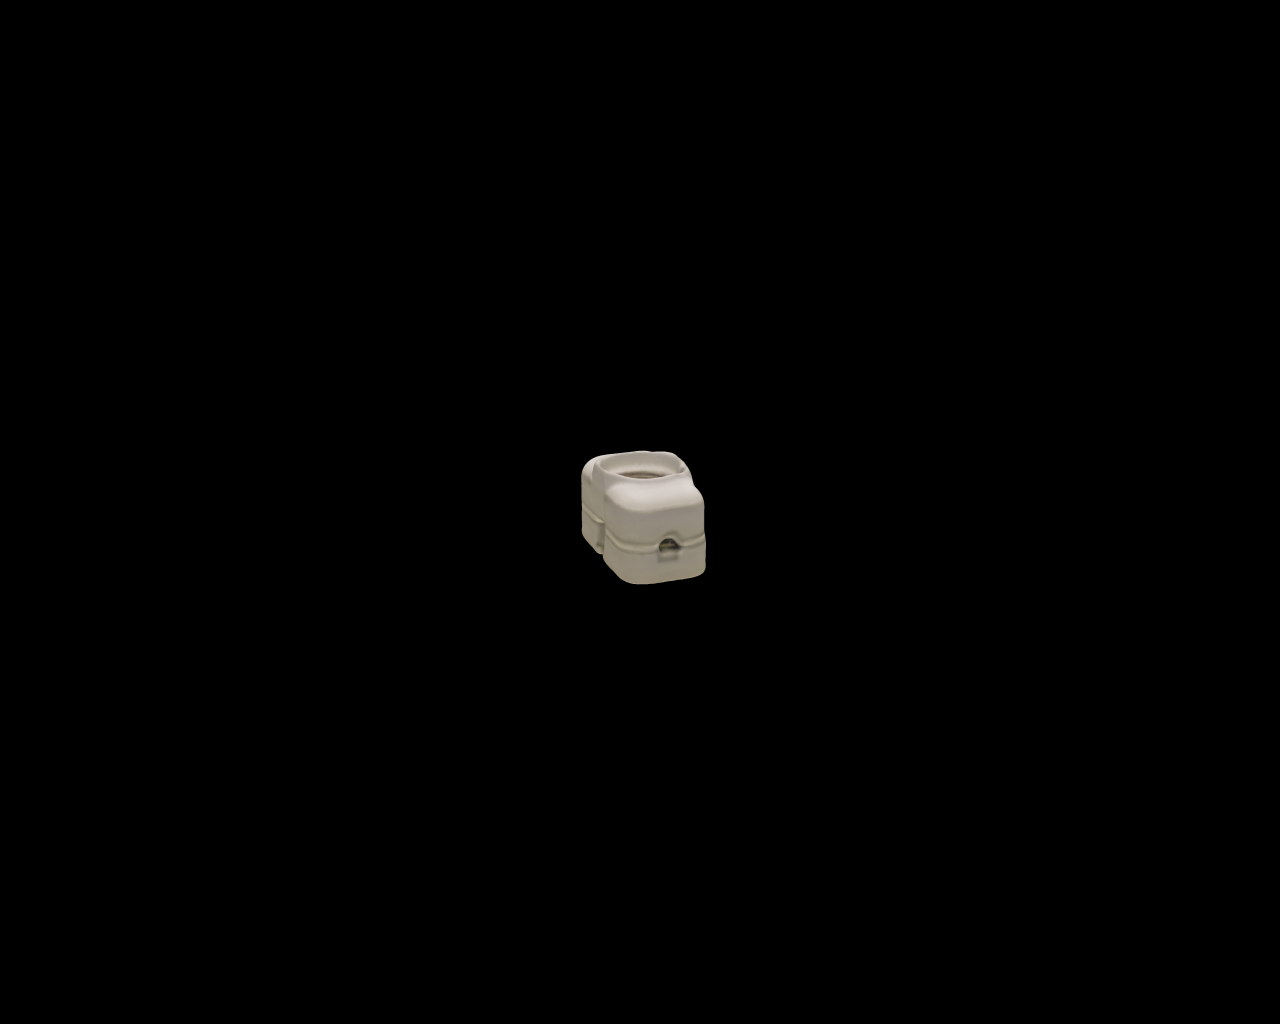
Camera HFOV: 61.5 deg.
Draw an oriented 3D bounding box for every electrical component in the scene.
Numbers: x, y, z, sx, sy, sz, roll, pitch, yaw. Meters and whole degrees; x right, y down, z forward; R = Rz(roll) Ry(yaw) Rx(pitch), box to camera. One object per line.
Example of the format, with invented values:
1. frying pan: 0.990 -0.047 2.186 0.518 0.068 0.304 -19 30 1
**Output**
1. electrical component: 0.001 -0.003 0.650 0.054 0.059 0.095 -7 22 -18
